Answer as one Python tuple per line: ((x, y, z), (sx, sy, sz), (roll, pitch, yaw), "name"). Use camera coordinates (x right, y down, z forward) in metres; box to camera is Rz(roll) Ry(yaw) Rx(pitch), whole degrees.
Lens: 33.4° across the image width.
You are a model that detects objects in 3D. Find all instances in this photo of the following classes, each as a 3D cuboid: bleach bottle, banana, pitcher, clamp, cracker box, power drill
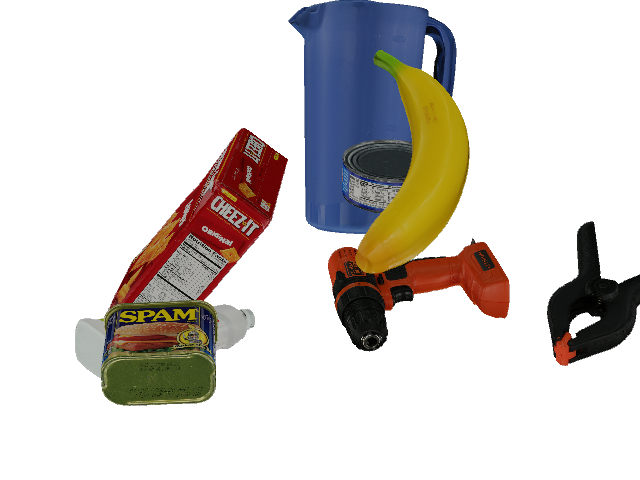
((-0.201, 0.127, 1.458), (0.250, 0.068, 0.103), (-11, 24, -41), "bleach bottle")
((0.063, -0.049, 0.696), (0.069, 0.197, 0.037), (5, -43, 1), "banana")
((0.053, -0.133, 1.144), (0.149, 0.243, 0.144), (6, 9, 24), "pitcher")
((0.260, 0.046, 1.006), (0.171, 0.039, 0.120), (-36, 42, -27), "clamp")
((-0.131, 0.000, 1.131), (0.072, 0.214, 0.164), (36, 23, -13), "cracker box")
((0.107, 0.057, 1.169), (0.187, 0.057, 0.184), (-4, 28, -7), "power drill")

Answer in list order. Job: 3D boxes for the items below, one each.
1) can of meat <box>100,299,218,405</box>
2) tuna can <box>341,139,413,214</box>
((-0.140, 0.098, 0.931), (0.102, 0.057, 0.084), (-2, 28, -5), "can of meat")
((0.061, -0.054, 0.901), (0.086, 0.034, 0.086), (2, 28, -1), "tuna can")
